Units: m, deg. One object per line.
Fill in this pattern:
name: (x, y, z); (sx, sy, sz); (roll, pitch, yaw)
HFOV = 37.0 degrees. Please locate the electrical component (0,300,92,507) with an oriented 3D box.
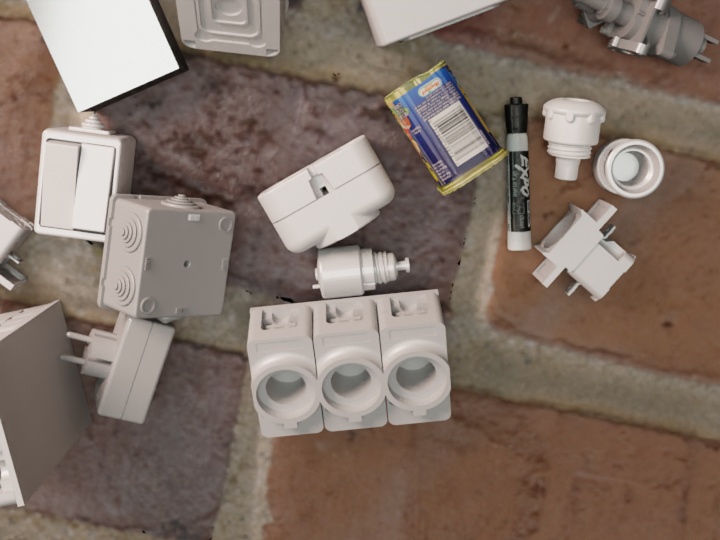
electrical component: (-0.262, 0.096, 0.792); (0.060, 0.186, 0.105); (-12, 99, 2)

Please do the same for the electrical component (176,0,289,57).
electrical component: (-0.092, -0.212, 0.779); (0.078, 0.113, 0.057); (6, 67, -2)

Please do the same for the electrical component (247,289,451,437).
electrical component: (-0.008, 0.075, 0.841); (0.150, 0.061, 0.089); (-6, 118, 1)

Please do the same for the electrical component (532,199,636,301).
electrical component: (0.178, -0.014, 0.851); (0.064, 0.042, 0.081); (40, 98, -9)

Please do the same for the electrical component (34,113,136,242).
electrical component: (-0.212, -0.072, 0.829); (0.062, 0.061, 0.096); (8, 99, -2)

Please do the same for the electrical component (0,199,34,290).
electrical component: (-0.293, -0.023, 0.846); (0.081, 0.042, 0.063); (38, 95, -6)

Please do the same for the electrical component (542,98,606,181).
electrical component: (0.164, -0.101, 0.836); (0.048, 0.048, 0.062); (4, 106, -1)

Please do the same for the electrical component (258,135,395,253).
electrical component: (-0.023, -0.056, 0.837); (0.095, 0.053, 0.059); (-29, 98, 4)

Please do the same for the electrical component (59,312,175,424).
electrical component: (-0.197, 0.068, 0.849); (0.076, 0.047, 0.083); (17, 99, -21)

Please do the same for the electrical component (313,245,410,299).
electrical component: (0.000, 0.000, 0.853); (0.078, 0.040, 0.040); (-6, 99, 0)

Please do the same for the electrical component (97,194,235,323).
electrical component: (-0.146, -0.009, 0.822); (0.048, 0.100, 0.099); (17, 102, 42)

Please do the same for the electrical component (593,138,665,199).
electrical component: (0.207, -0.079, 0.834); (0.045, 0.055, 0.045); (0, 98, 0)

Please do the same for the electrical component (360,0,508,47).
electrical component: (0.054, -0.206, 0.786); (0.109, 0.108, 0.056); (-20, 101, 3)
